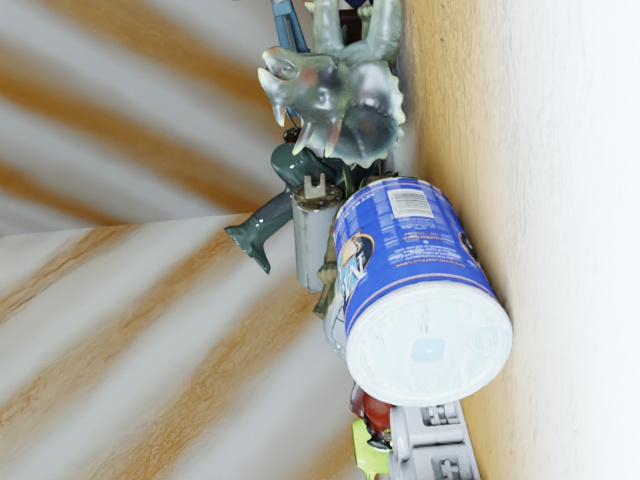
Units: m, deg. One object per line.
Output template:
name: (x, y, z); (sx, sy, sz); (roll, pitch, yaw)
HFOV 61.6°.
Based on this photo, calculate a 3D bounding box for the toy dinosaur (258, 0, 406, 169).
toy dinosaur: (0.038, -0.195, 0.647); (0.405, 0.131, 0.192); (-61, -25, -74)

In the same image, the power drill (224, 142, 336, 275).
power drill: (-0.042, -0.041, 0.889); (0.086, 0.207, 0.231); (51, -179, 36)

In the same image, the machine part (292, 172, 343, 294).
machine part: (-0.002, -0.003, 0.843); (0.079, 0.079, 0.242); (-95, 2, -50)

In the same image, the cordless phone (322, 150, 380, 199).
cordless phone: (0.071, -0.103, 0.876); (0.184, 0.089, 0.147); (70, -160, -46)

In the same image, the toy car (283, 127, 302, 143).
toy car: (-0.013, -0.137, 0.993); (0.202, 0.053, 0.089); (20, -130, -66)

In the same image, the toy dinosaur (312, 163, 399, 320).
toy dinosaur: (0.061, 0.016, 0.744); (0.471, 0.105, 0.198); (94, -172, -67)

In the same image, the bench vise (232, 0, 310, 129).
bench vise: (-0.038, -0.281, 0.822); (0.240, 0.129, 0.224); (72, -171, -49)

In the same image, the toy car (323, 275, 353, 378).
toy car: (0.055, 0.074, 0.534); (0.109, 0.103, 0.161); (-82, 4, -57)

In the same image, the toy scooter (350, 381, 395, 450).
toy scooter: (0.080, 0.190, 0.657); (0.135, 0.075, 0.184); (-62, 5, 17)

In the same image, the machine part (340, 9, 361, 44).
machine part: (0.062, -0.300, 0.919); (0.179, 0.056, 0.179); (-8, -87, -88)

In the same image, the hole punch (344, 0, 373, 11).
hole punch: (0.040, -0.366, 0.703); (0.142, 0.092, 0.115); (-112, 12, -79)
